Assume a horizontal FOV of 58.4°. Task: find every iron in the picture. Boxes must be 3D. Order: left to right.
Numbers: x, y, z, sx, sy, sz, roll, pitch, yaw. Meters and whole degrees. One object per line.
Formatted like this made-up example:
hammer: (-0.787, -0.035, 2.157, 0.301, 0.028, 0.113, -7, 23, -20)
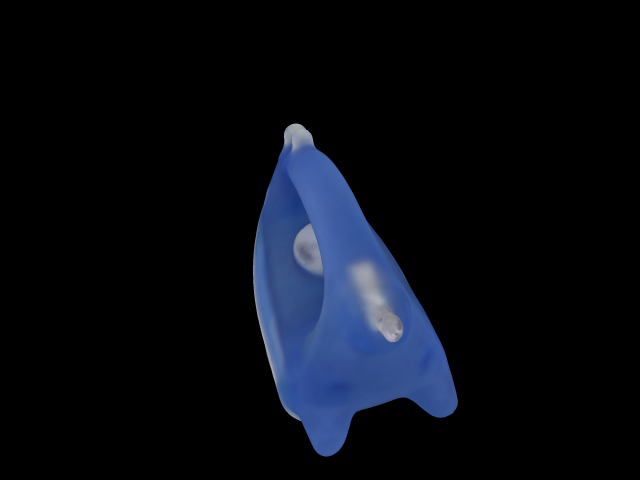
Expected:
iron: (0.004, 0.001, 0.400, 0.119, 0.141, 0.258, -15, 54, -11)
